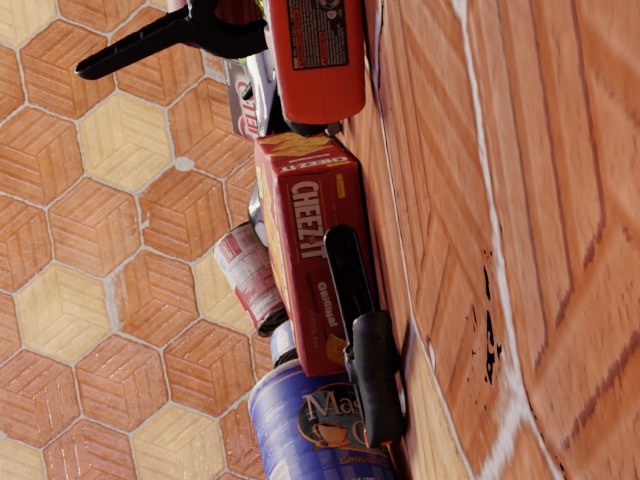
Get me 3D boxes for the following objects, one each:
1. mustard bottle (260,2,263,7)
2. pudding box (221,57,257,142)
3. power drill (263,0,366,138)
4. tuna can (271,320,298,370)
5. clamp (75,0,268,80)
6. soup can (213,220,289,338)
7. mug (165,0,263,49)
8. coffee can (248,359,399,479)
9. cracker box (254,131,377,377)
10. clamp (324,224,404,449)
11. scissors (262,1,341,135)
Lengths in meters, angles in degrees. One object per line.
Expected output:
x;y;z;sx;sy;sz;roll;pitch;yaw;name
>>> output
-0.061;-0.320;1.022;0.096;0.058;0.191;-90;-8;-67;mustard bottle
-0.060;-0.155;1.193;0.039;0.090;0.113;-45;-33;-35;pudding box
-0.010;-0.140;0.729;0.188;0.057;0.184;-109;10;-67;power drill
-0.004;0.104;1.008;0.086;0.086;0.034;86;175;-55;tuna can
-0.110;-0.196;0.924;0.036;0.209;0.165;-103;29;-51;clamp
-0.056;0.038;1.076;0.102;0.068;0.068;58;167;22;soup can
-0.100;-0.244;0.987;0.081;0.093;0.117;89;-175;-47;mug
0.005;0.178;0.860;0.103;0.102;0.140;85;170;-46;coffee can
-0.006;0.001;0.900;0.214;0.072;0.164;-117;17;-75;cracker box
0.036;0.085;0.745;0.120;0.039;0.171;-98;-6;-65;clamp
-0.027;-0.164;0.864;0.201;0.016;0.096;63;177;-35;scissors
